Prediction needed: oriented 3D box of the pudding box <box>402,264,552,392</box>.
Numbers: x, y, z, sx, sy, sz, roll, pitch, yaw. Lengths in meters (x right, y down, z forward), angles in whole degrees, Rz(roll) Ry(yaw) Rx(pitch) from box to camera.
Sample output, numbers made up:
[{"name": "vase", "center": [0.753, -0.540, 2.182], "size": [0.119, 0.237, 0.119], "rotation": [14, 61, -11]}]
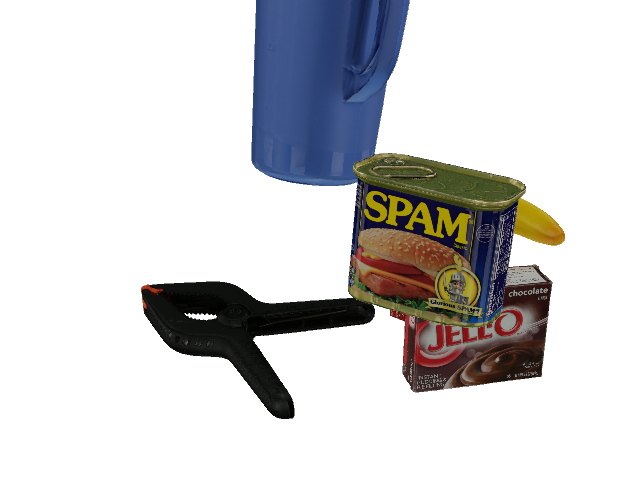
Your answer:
[{"name": "pudding box", "center": [0.124, 0.070, 0.854], "size": [0.113, 0.090, 0.039], "rotation": [-7, 29, -12]}]

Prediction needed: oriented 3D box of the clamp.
[{"name": "clamp", "center": [-0.066, 0.074, 0.958], "size": [0.210, 0.036, 0.164], "rotation": [19, 36, 29]}]

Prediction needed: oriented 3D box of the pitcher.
[{"name": "pitcher", "center": [0.009, -0.171, 0.904], "size": [0.145, 0.243, 0.149], "rotation": [9, 16, 11]}]

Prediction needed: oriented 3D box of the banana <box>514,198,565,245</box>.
[{"name": "banana", "center": [0.164, -0.030, 1.118], "size": [0.198, 0.037, 0.069], "rotation": [11, 39, 23]}]

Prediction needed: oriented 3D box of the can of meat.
[{"name": "can of meat", "center": [0.067, 0.000, 0.654], "size": [0.102, 0.084, 0.057], "rotation": [15, 23, 26]}]

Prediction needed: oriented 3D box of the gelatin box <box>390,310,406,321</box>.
[{"name": "gelatin box", "center": [0.125, 0.066, 1.366], "size": [0.073, 0.089, 0.030], "rotation": [20, 34, 36]}]
